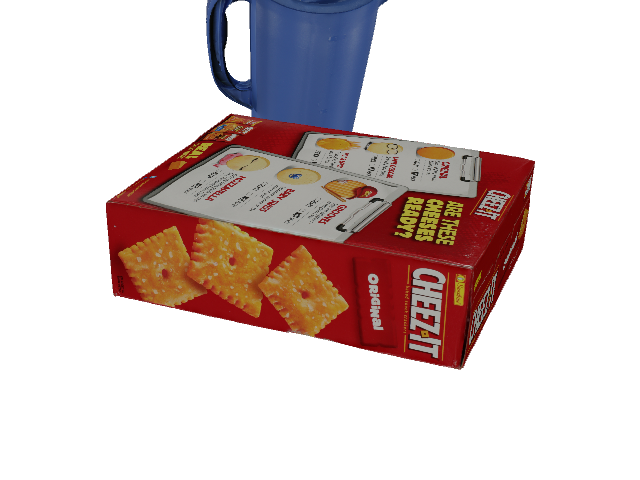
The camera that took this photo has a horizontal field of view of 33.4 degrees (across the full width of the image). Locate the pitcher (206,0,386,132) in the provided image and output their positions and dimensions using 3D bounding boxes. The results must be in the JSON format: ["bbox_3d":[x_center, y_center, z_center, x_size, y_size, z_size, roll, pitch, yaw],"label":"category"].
[{"bbox_3d":[-0.024,-0.179,1.107,0.149,0.243,0.144,29,50,19],"label":"pitcher"}]

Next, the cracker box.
[{"bbox_3d":[0.005,-0.007,0.644,0.214,0.072,0.164,11,28,19],"label":"cracker box"}]
